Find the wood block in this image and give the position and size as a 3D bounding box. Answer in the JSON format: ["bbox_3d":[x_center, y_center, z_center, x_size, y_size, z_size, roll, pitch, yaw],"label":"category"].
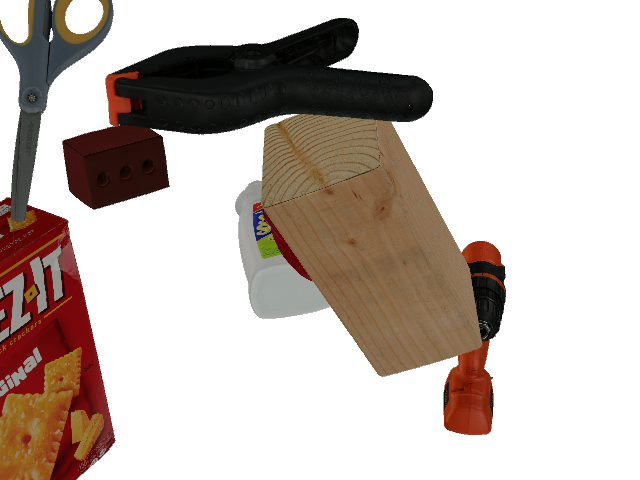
[{"bbox_3d":[0.042,0.001,0.804,0.090,0.091,0.206,-19,-48,17],"label":"wood block"}]

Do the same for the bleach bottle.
[{"bbox_3d":[-0.056,-0.004,1.231,0.102,0.068,0.251,-8,29,-13],"label":"bleach bottle"}]

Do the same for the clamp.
[{"bbox_3d":[-0.034,-0.093,0.598,0.171,0.039,0.120,-3,25,-11],"label":"clamp"}]

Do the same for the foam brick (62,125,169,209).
[{"bbox_3d":[-0.185,-0.069,0.962,0.078,0.053,0.051,-20,33,-27],"label":"foam brick"}]

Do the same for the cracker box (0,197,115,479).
[{"bbox_3d":[-0.233,0.104,0.748,0.072,0.214,0.164,17,38,28],"label":"cracker box"}]

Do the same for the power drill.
[{"bbox_3d":[0.169,0.114,1.160,0.057,0.188,0.184,7,25,8],"label":"power drill"}]

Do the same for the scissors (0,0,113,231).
[{"bbox_3d":[-0.187,-0.109,0.762,0.096,0.202,0.016,-10,-13,-11],"label":"scissors"}]

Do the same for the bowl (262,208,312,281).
[{"bbox_3d":[0.022,0.002,1.025,0.162,0.055,0.162,6,24,-3],"label":"bowl"}]
